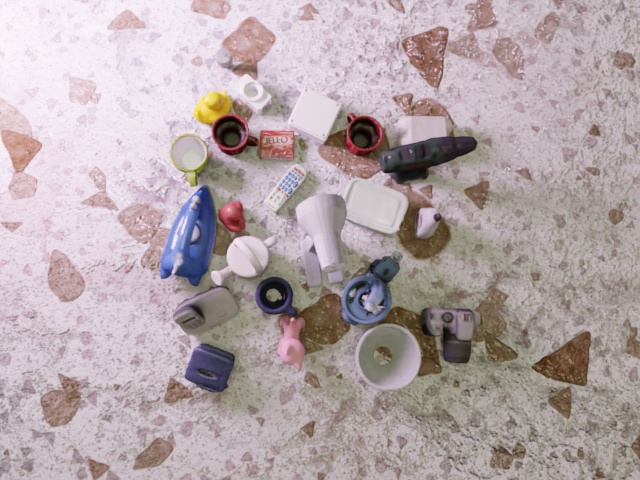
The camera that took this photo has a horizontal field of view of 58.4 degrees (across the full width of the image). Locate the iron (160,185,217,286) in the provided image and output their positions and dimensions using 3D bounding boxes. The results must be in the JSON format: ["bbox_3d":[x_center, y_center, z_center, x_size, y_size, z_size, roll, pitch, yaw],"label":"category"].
[{"bbox_3d":[-0.315,-0.024,1.387,0.118,0.141,0.258,13,83,-4],"label":"iron"}]

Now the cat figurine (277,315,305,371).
[{"bbox_3d":[-0.068,0.249,1.395,0.067,0.117,0.128,4,84,-5],"label":"cat figurine"}]

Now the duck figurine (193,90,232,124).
[{"bbox_3d":[-0.275,-0.344,1.453,0.104,0.086,0.077,-33,88,-8],"label":"duck figurine"}]

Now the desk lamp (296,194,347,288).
[{"bbox_3d":[0.013,0.005,1.381,0.118,0.213,0.203,-10,85,-6],"label":"desk lamp"}]

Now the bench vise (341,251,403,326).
[{"bbox_3d":[0.126,0.110,1.378,0.121,0.219,0.207,18,82,-3],"label":"bench vise"}]

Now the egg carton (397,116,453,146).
[{"bbox_3d":[0.277,-0.273,1.510,0.150,0.069,0.107,-2,84,-6],"label":"egg carton"}]

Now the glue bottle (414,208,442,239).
[{"bbox_3d":[0.274,-0.049,1.434,0.037,0.173,0.078,2,84,-5],"label":"glue bottle"}]

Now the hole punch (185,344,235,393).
[{"bbox_3d":[-0.264,0.313,1.382,0.108,0.091,0.101,21,82,-3],"label":"hole punch"}]

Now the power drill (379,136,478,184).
[{"bbox_3d":[0.253,-0.202,1.430,0.229,0.208,0.076,-12,85,-7],"label":"power drill"}]

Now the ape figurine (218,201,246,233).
[{"bbox_3d":[-0.216,-0.063,1.426,0.076,0.092,0.078,25,82,-2],"label":"ape figurine"}]

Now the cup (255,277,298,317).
[{"bbox_3d":[-0.103,0.146,1.414,0.118,0.095,0.092,40,82,0],"label":"cup"}]

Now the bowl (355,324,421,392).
[{"bbox_3d":[0.165,0.292,1.436,0.167,0.074,0.167,1,84,-6],"label":"bowl"}]

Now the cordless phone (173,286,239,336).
[{"bbox_3d":[-0.272,0.165,1.349,0.147,0.185,0.094,-29,87,-8],"label":"cordless phone"}]

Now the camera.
[{"bbox_3d":[0.334,0.240,1.445,0.143,0.100,0.137,4,83,-5],"label":"camera"}]

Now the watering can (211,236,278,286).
[{"bbox_3d":[-0.176,0.047,1.367,0.101,0.194,0.173,33,82,-1],"label":"watering can"}]
